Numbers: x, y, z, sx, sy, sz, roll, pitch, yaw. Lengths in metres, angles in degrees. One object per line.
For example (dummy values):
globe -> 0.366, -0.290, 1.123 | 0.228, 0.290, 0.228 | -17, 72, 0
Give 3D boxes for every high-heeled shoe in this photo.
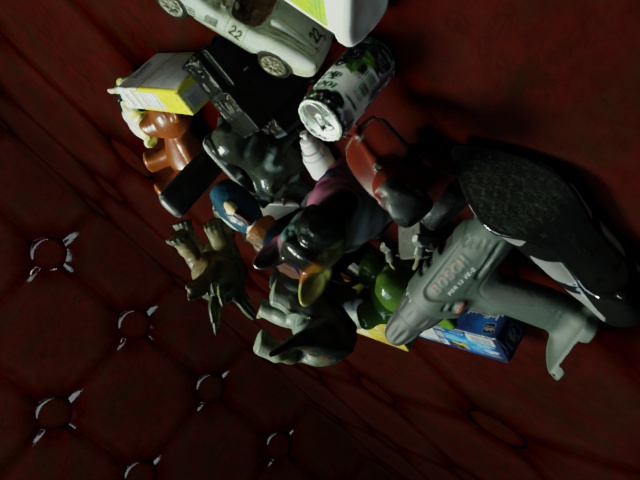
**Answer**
high-heeled shoe -> 0.245, -0.009, 0.567 | 0.249, 0.086, 0.145 | 51, -162, 22

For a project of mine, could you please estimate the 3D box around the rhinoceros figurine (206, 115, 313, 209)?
rhinoceros figurine -> -0.070, -0.111, 0.762 | 0.073, 0.112, 0.190 | 7, 161, 46

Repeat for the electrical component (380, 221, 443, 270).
electrical component -> 0.123, 0.001, 0.716 | 0.045, 0.078, 0.102 | -1, 179, -24

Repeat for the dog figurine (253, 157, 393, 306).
dog figurine -> 0.015, -0.014, 0.681 | 0.108, 0.219, 0.191 | 40, 158, 6

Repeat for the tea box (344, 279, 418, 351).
tea box -> 0.108, 0.143, 1.046 | 0.170, 0.068, 0.098 | 11, 146, 48

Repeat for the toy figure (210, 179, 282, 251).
toy figure -> -0.095, -0.025, 0.781 | 0.154, 0.064, 0.057 | 45, 136, 15

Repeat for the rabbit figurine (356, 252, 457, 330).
rabbit figurine -> 0.127, 0.086, 0.793 | 0.159, 0.121, 0.170 | 12, 174, 8

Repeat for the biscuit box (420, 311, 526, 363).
biscuit box -> 0.218, 0.130, 0.851 | 0.203, 0.063, 0.059 | 8, 142, 52

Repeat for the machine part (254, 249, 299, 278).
machine part -> -0.060, 0.024, 1.097 | 0.179, 0.056, 0.179 | 32, 157, 15

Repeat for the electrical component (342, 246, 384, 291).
electrical component -> 0.067, 0.035, 0.928 | 0.119, 0.048, 0.075 | 39, 158, -4

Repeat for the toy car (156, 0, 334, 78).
toy car -> -0.081, -0.237, 0.544 | 0.202, 0.073, 0.056 | 28, 161, -11

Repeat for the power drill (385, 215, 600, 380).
power drill -> 0.211, 0.085, 0.659 | 0.207, 0.086, 0.231 | 29, 123, 10

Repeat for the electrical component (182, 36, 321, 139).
electrical component -> -0.068, -0.185, 0.613 | 0.134, 0.115, 0.058 | 47, 162, -19

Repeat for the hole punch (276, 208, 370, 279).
hole punch -> -0.002, -0.003, 0.848 | 0.092, 0.142, 0.115 | 11, 124, 47

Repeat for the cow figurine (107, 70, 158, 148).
cow figurine -> -0.334, -0.251, 0.979 | 0.098, 0.068, 0.167 | 40, 159, 18

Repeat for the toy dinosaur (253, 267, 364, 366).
toy dinosaur -> -0.002, 0.133, 0.863 | 0.192, 0.131, 0.405 | 16, -165, -8

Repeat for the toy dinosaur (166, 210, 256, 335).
toy dinosaur -> -0.178, 0.048, 0.934 | 0.471, 0.105, 0.198 | -109, 4, -80

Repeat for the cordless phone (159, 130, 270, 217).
cordless phone -> -0.151, -0.085, 0.849 | 0.146, 0.184, 0.089 | 48, 152, -22

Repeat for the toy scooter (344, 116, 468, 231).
toy scooter -> 0.086, -0.075, 0.577 | 0.135, 0.075, 0.184 | 50, -155, 18

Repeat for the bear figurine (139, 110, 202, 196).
bear figurine -> -0.267, -0.175, 0.937 | 0.120, 0.132, 0.195 | 60, 175, 26
